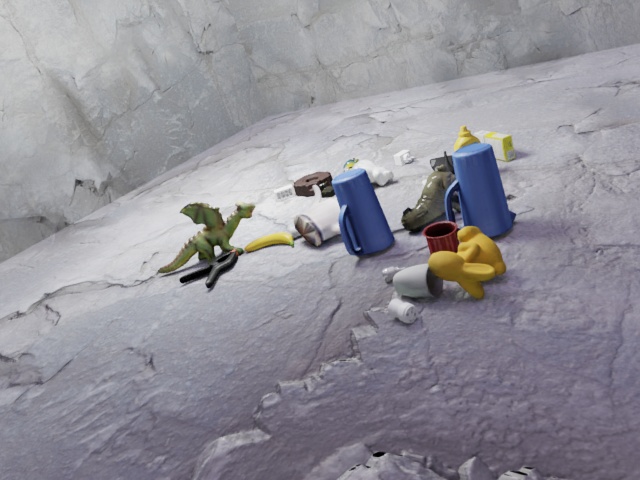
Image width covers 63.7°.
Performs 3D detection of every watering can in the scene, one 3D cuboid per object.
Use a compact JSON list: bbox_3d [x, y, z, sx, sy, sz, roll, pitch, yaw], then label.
[{"bbox_3d":[0.005,-0.090,1.780,0.226,0.102,0.352,-29,36,-22],"label":"watering can"}]

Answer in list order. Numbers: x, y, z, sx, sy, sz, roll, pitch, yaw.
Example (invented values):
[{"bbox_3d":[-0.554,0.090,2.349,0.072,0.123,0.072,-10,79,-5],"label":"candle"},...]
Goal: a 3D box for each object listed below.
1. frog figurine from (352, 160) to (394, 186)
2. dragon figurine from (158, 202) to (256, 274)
[{"bbox_3d":[0.205,-0.266,2.039,0.138,0.123,0.158,-13,1,-44],"label":"frog figurine"},{"bbox_3d":[-0.415,-0.030,1.826,0.411,0.238,0.124,-19,26,-5],"label":"dragon figurine"}]
